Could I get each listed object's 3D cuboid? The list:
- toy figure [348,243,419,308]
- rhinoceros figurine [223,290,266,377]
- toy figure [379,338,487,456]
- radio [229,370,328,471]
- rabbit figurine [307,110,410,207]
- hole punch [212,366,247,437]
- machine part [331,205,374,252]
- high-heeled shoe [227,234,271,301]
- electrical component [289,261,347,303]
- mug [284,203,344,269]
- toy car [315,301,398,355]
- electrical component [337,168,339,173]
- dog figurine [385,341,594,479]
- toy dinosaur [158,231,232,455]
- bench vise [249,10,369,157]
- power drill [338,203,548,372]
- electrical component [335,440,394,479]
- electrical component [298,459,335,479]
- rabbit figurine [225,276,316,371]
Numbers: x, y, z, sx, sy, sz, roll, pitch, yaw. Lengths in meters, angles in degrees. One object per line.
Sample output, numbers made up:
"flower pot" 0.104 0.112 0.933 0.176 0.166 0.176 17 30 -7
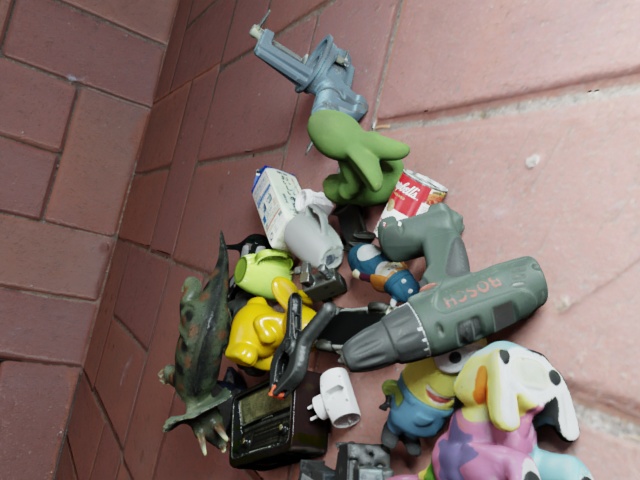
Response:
"toy figure" 0.091 0.048 0.777 0.064 0.057 0.155 -54 30 -1
"rhinoceros figurine" -0.143 0.193 1.096 0.112 0.073 0.190 -43 41 29
"toy figure" 0.131 0.168 0.642 0.180 0.082 0.089 -64 34 22
"radio" -0.075 0.311 0.916 0.229 0.073 0.131 -39 42 46
"rabbit figurine" 0.049 -0.119 0.795 0.159 0.170 0.121 32 85 46
"hole punch" -0.201 0.338 1.122 0.116 0.092 0.142 32 104 29
"machine part" 0.055 -0.043 0.903 0.084 0.039 0.139 -42 42 35
"high-heeled shoe" -0.155 0.108 1.178 0.145 0.086 0.248 4 99 29
"electrical component" -0.001 0.068 0.894 0.078 0.102 0.045 -27 53 20
"mug" -0.002 -0.003 0.935 0.107 0.081 0.109 43 130 46
"toy car" 0.056 0.135 0.806 0.202 0.056 0.073 -14 58 55
"electrical component" 0.063 -0.141 0.948 0.094 0.021 0.063 -51 38 33
"dog figurine" 0.151 0.222 0.562 0.219 0.108 0.191 -41 45 47
"toy dinosaur" -0.212 0.191 0.981 0.192 0.131 0.404 -159 76 -64
"bench vise" -0.026 -0.299 0.974 0.129 0.240 0.223 -32 34 54
"power drill" 0.121 0.045 0.621 0.207 0.232 0.085 -98 -11 -63
"electrical component" 0.053 0.315 0.678 0.134 0.058 0.115 109 163 -68
"electrical component" 0.011 0.371 0.778 0.119 0.048 0.074 1 78 61
"rabbit figurine" -0.061 0.155 0.953 0.173 0.121 0.162 -8 56 38
